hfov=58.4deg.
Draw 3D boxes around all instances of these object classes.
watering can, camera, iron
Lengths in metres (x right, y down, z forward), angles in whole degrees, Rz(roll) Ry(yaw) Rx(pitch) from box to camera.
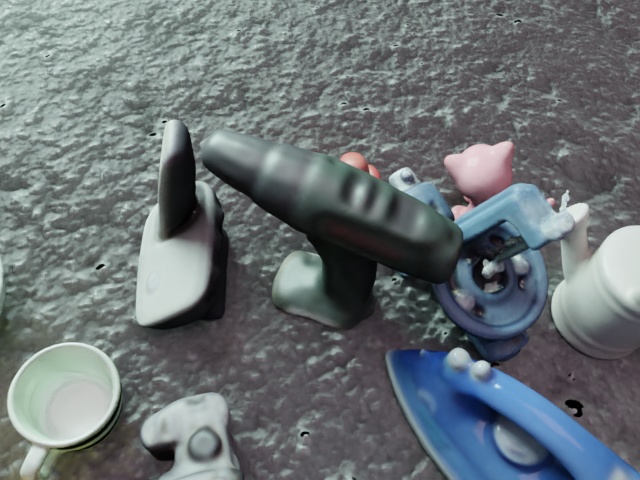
[{"bbox_3d":[0.302,0.034,0.549,0.172,0.194,0.101,18,60,5],"label":"watering can"},{"bbox_3d":[-0.128,0.208,0.459,0.137,0.101,0.143,-12,62,-12],"label":"camera"},{"bbox_3d":[0.166,0.163,0.491,0.258,0.141,0.119,39,64,16],"label":"iron"}]

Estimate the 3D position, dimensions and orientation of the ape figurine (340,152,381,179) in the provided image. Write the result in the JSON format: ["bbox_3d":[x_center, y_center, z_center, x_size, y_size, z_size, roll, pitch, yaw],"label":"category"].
[{"bbox_3d":[0.036,-0.062,0.637,0.078,0.092,0.076,-8,61,-10],"label":"ape figurine"}]

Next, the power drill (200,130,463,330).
[{"bbox_3d":[0.005,0.002,0.530,0.229,0.208,0.076,16,60,4],"label":"power drill"}]

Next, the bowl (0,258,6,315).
[{"bbox_3d":[-0.371,0.067,0.532,0.167,0.075,0.167,3,60,-4],"label":"bowl"}]

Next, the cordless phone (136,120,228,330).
[{"bbox_3d":[-0.137,-0.009,0.535,0.094,0.185,0.147,-3,60,-7],"label":"cordless phone"}]

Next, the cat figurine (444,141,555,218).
[{"bbox_3d":[0.197,-0.056,0.635,0.127,0.118,0.067,32,62,13],"label":"cat figurine"}]

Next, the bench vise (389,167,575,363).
[{"bbox_3d":[0.133,0.003,0.535,0.207,0.220,0.122,36,63,15],"label":"bench vise"}]
